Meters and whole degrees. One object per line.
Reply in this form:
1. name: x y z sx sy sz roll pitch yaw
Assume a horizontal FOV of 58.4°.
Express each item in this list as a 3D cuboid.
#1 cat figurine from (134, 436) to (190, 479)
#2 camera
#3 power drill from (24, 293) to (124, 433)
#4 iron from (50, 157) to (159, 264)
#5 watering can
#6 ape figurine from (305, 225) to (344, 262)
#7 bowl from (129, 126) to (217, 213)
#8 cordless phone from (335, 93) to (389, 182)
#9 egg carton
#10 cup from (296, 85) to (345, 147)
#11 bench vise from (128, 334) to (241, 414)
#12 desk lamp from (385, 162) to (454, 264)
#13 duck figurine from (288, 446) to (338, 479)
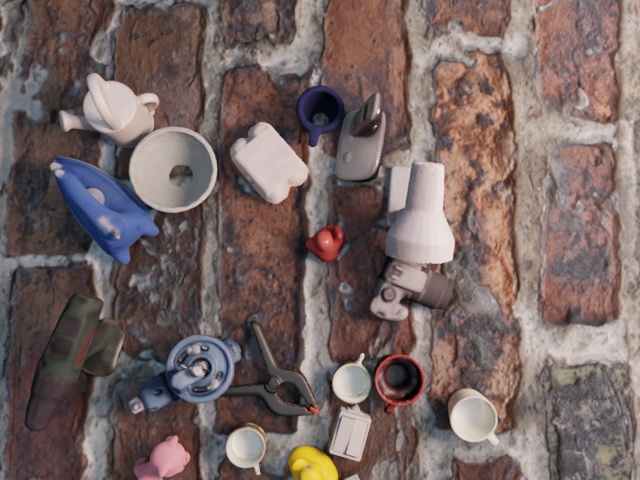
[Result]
1. cat figurine: -0.291 0.411 1.044 0.128 0.117 0.067 -41 86 -4
2. camera: 0.176 0.097 1.087 0.137 0.101 0.143 21 85 1
3. power drill: -0.427 0.208 1.015 0.075 0.208 0.230 15 85 1
4. iron: -0.432 -0.078 1.074 0.258 0.141 0.119 44 86 3
5. watering can: -0.391 -0.238 1.062 0.173 0.194 0.101 -40 86 -4
6. ape figurine: 0.010 0.004 1.097 0.078 0.092 0.076 -5 85 -1
7. bowl: -0.277 -0.131 1.114 0.167 0.074 0.167 0 85 -1
8. cordless phone: 0.082 -0.189 1.068 0.094 0.185 0.148 6 85 0
9. egg carton: -0.101 -0.150 1.121 0.107 0.069 0.150 -42 87 -4
10. cup: -0.002 -0.230 1.116 0.091 0.095 0.118 11 85 1
11. bench vise: -0.239 0.256 1.008 0.121 0.219 0.207 42 86 3
12. desk lamp: 0.177 -0.053 1.043 0.118 0.213 0.203 4 85 0
13. duck figurine: -0.013 0.437 1.062 0.104 0.086 0.077 39 86 3
